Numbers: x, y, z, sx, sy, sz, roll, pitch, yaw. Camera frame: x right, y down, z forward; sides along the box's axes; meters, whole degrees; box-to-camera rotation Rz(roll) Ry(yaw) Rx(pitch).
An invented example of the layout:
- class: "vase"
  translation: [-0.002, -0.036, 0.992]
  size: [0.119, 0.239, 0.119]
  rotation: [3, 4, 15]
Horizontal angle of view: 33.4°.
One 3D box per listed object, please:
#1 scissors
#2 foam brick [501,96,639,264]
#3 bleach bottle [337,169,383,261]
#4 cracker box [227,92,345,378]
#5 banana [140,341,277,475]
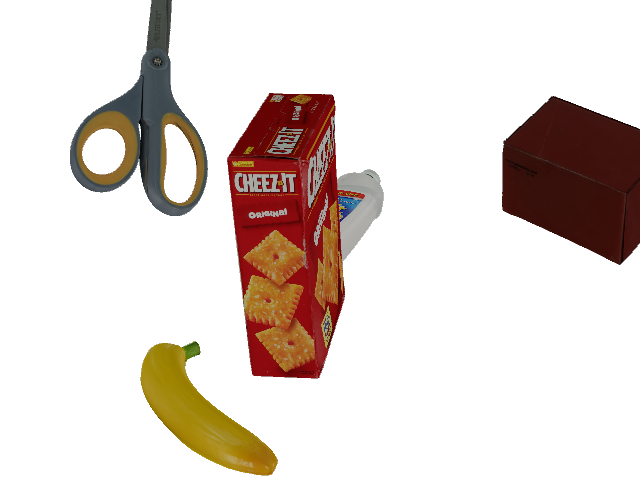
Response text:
- class: "scissors"
  translation: [-0.126, -0.108, 0.701]
  size: [0.096, 0.202, 0.016]
  rotation: [-6, -20, -24]
- class: "foam brick"
  translation: [0.145, -0.034, 0.583]
  size: [0.078, 0.053, 0.051]
  rotation: [29, 55, 33]
- class: "bleach bottle"
  translation: [0.004, -0.021, 1.327]
  size: [0.103, 0.068, 0.250]
  rotation: [13, 36, 23]
- class: "cracker box"
  translation: [-0.024, -0.008, 0.971]
  size: [0.072, 0.214, 0.164]
  rotation: [2, 27, 10]
- class: "banana"
  translation: [-0.100, 0.126, 0.843]
  size: [0.069, 0.037, 0.198]
  rotation: [-9, 28, -22]
